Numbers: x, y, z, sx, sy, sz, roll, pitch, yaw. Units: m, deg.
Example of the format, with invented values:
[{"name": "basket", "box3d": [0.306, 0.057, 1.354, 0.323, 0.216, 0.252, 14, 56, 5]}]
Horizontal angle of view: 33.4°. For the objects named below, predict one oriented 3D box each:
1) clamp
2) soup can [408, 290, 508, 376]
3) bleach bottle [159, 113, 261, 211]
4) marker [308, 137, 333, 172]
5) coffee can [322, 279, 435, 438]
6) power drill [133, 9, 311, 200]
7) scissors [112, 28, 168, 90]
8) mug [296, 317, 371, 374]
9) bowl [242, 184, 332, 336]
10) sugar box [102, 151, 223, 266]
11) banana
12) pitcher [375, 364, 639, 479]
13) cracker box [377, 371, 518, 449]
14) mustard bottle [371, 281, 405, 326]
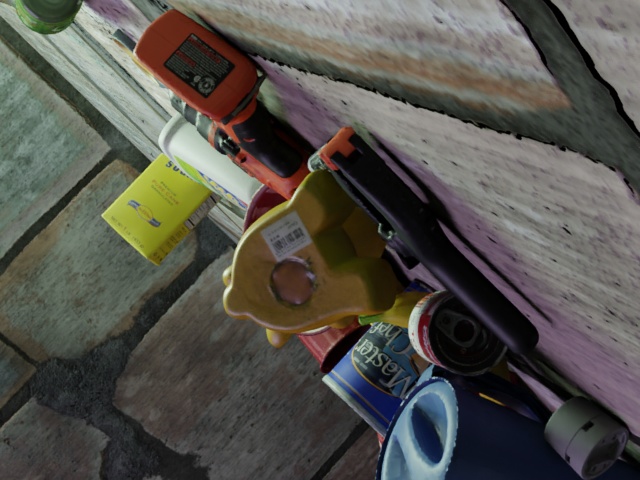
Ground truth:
[{"name": "clamp", "box3d": [0.063, -0.010, 0.788, 0.209, 0.036, 0.165, 46, 176, -31]}, {"name": "soup can", "box3d": [0.115, 0.077, 0.906, 0.068, 0.068, 0.102, 43, 175, -2]}, {"name": "bleach bottle", "box3d": [-0.080, -0.065, 1.225, 0.251, 0.068, 0.102, 35, 170, 41]}, {"name": "marker", "box3d": [0.006, -0.066, 0.840, 0.020, 0.020, 0.121, 43, 174, -4]}, {"name": "coffee can", "box3d": [0.086, 0.125, 1.085, 0.103, 0.140, 0.103, 42, 174, 5]}, {"name": "power drill", "box3d": [-0.086, -0.118, 0.908, 0.185, 0.057, 0.187, 36, 175, 23]}, {"name": "scissors", "box3d": [-0.163, -0.170, 1.240, 0.202, 0.016, 0.096, 43, 176, 2]}, {"name": "mug", "box3d": [0.020, 0.100, 1.305, 0.081, 0.093, 0.117, 49, -150, 23]}, {"name": "bowl", "box3d": [-0.006, 0.011, 1.055, 0.055, 0.162, 0.162, -11, -141, -42]}, {"name": "sugar box", "box3d": [-0.183, -0.062, 1.361, 0.093, 0.176, 0.048, 40, 176, 19]}, {"name": "banana", "box3d": [0.128, 0.099, 1.014, 0.197, 0.070, 0.037, 36, -140, -26]}, {"name": "pitcher", "box3d": [0.182, 0.214, 0.962, 0.242, 0.149, 0.145, 23, -179, -19]}, {"name": "cracker box", "box3d": [0.139, 0.205, 1.199, 0.214, 0.072, 0.164, 19, 127, 57]}, {"name": "mustard bottle", "box3d": [0.061, 0.056, 1.167, 0.096, 0.058, 0.191, 37, 172, 42]}]
